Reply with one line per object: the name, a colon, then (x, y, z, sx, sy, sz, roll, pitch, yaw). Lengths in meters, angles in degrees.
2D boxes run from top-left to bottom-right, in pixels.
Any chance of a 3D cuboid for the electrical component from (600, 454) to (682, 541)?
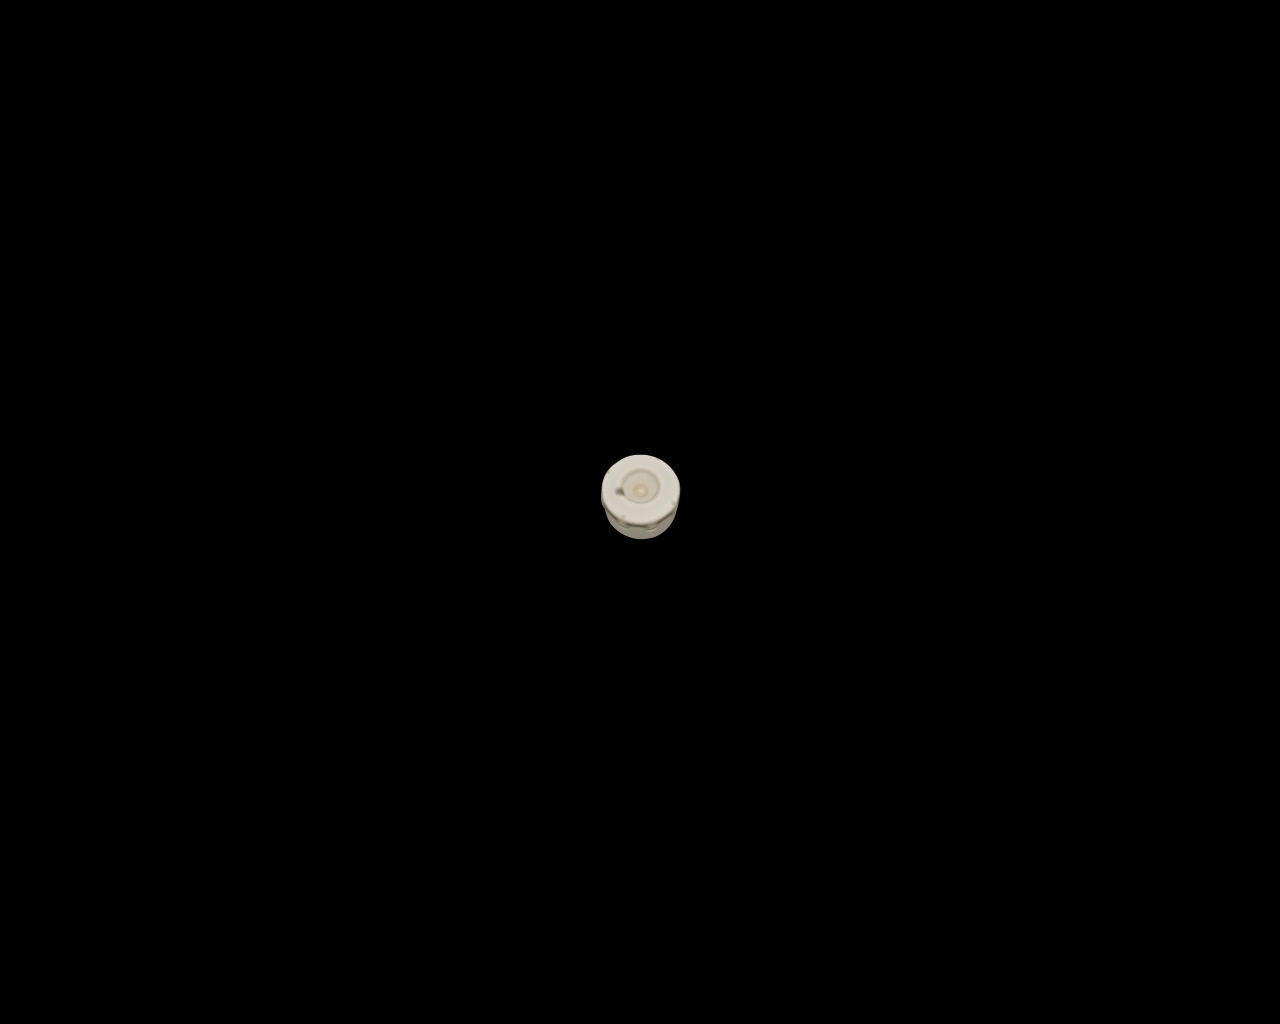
electrical component: (0.001, -0.003, 0.650, 0.048, 0.048, 0.062, 0, -25, 0)
